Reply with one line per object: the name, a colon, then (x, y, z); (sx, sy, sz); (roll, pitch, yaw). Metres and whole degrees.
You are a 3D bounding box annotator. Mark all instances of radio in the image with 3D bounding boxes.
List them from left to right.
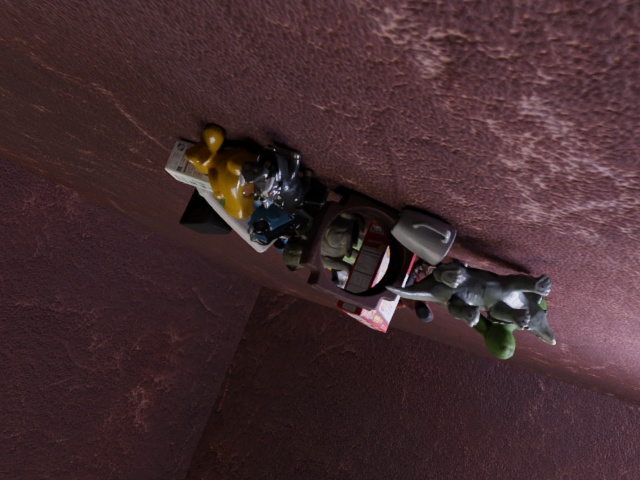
radio: (-0.274, -0.085, 1.371); (0.073, 0.131, 0.230); (28, 167, -29)

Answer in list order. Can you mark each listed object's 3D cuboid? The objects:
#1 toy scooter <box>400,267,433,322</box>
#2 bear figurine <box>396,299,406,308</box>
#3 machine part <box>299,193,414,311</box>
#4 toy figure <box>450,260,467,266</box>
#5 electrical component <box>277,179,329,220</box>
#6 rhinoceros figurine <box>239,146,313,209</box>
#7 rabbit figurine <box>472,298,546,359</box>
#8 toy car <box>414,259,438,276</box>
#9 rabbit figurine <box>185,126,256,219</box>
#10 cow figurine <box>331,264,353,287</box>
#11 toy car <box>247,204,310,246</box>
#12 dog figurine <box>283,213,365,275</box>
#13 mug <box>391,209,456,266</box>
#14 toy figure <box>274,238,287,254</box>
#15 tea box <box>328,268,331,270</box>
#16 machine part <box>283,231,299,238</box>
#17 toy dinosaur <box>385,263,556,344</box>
toy scooter: (0.259, 0.139, 1.481); (0.184, 0.075, 0.135); (60, -164, 10)
bear figurine: (0.174, 0.162, 1.580); (0.120, 0.131, 0.196); (-7, -141, -13)
machine part: (0.074, 0.024, 1.065); (0.201, 0.201, 0.087); (23, 173, -11)
toy figure: (0.354, 0.095, 1.275); (0.064, 0.058, 0.154); (-36, 131, 29)
electrical component: (-0.022, -0.083, 1.068); (0.119, 0.075, 0.047); (8, 162, 40)
rhinoceros figurine: (-0.080, -0.108, 0.962); (0.073, 0.112, 0.190); (20, 177, 21)
rabbit figurine: (0.438, 0.199, 1.305); (0.121, 0.170, 0.159); (28, 167, -28)
toy car: (0.307, 0.102, 1.402); (0.089, 0.053, 0.202); (19, 171, 30)
rabbit figurine: (-0.192, -0.139, 1.028); (0.173, 0.122, 0.162); (36, 175, 32)
cow figurine: (0.061, 0.079, 1.441); (0.098, 0.167, 0.068); (19, 174, 6)
toy car: (-0.096, -0.063, 1.196); (0.103, 0.162, 0.109); (62, 173, 20)
dog figurine: (-0.004, 0.000, 1.225); (0.191, 0.172, 0.121); (8, -157, 19)
mug: (0.190, -0.012, 1.001); (0.107, 0.081, 0.109); (28, 171, 2)
toy figure: (-0.075, 0.019, 1.639); (0.089, 0.082, 0.180); (36, -172, 37)
tea box: (0.081, 0.061, 1.576); (0.098, 0.068, 0.170); (31, 165, -38)
machine part: (-0.113, -0.061, 1.388); (0.179, 0.056, 0.179); (20, 168, 5)
toy dinosaur: (0.302, 0.103, 1.070); (0.405, 0.131, 0.192); (14, 176, -9)
